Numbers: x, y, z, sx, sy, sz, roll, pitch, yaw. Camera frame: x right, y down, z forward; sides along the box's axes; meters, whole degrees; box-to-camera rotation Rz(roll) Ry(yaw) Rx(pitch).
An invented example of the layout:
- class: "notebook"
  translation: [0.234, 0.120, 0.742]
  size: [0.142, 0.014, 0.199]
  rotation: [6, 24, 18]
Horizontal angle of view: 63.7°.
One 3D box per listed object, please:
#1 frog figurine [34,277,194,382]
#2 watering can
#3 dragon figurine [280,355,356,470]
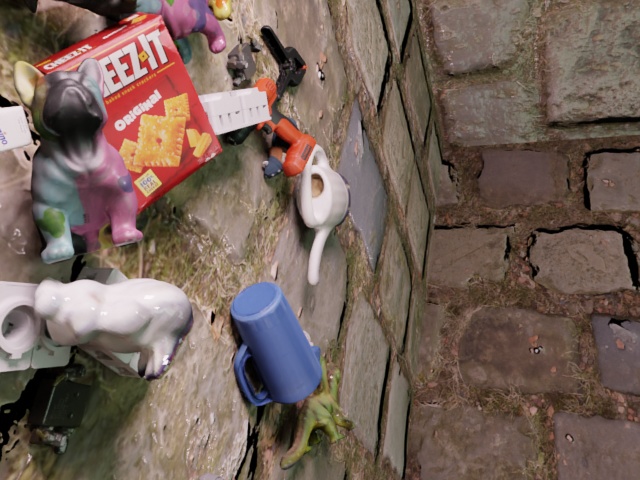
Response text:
- class: "frog figurine"
  translation: [-0.229, 0.078, 0.580]
  size: [0.158, 0.138, 0.123]
  rotation: [43, 82, -19]
- class: "watering can"
  translation: [0.004, -0.066, 1.314]
  size: [0.224, 0.104, 0.348]
  rotation: [1, 87, -68]
- class: "dragon figurine"
  translation: [-0.021, 0.393, 1.285]
  size: [0.408, 0.121, 0.245]
  rotation: [20, 53, -68]
